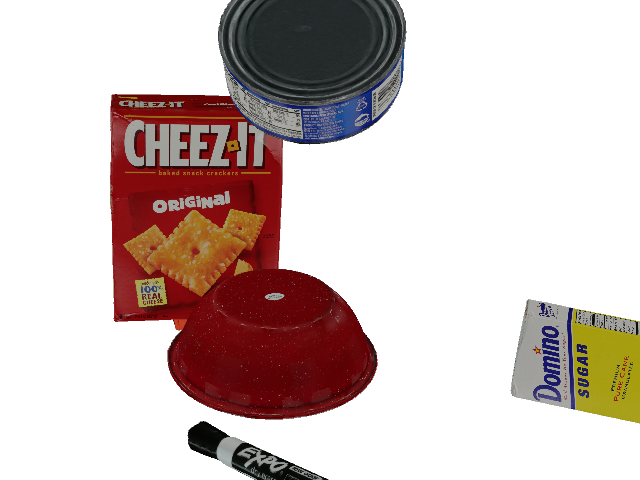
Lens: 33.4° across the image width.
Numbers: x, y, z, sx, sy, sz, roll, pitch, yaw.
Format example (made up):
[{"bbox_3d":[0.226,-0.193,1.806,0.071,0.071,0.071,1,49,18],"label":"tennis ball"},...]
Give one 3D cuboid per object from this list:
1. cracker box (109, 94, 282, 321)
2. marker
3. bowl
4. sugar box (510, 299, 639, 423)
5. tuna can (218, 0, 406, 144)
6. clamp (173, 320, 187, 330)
[{"bbox_3d":[-0.121,-0.030,1.038,0.164,0.214,0.072,0,20,-10],"label":"cracker box"},{"bbox_3d":[-0.032,0.131,0.614,0.121,0.020,0.020,16,10,38],"label":"marker"},{"bbox_3d":[-0.035,0.066,0.809,0.162,0.055,0.162,2,27,-1],"label":"bowl"},{"bbox_3d":[0.276,0.120,1.021,0.176,0.093,0.048,9,22,10],"label":"sugar box"},{"bbox_3d":[-0.003,-0.087,0.497,0.086,0.086,0.034,0,-32,3],"label":"tuna can"},{"bbox_3d":[-0.121,0.040,1.245,0.120,0.039,0.171,-2,39,14],"label":"clamp"}]
